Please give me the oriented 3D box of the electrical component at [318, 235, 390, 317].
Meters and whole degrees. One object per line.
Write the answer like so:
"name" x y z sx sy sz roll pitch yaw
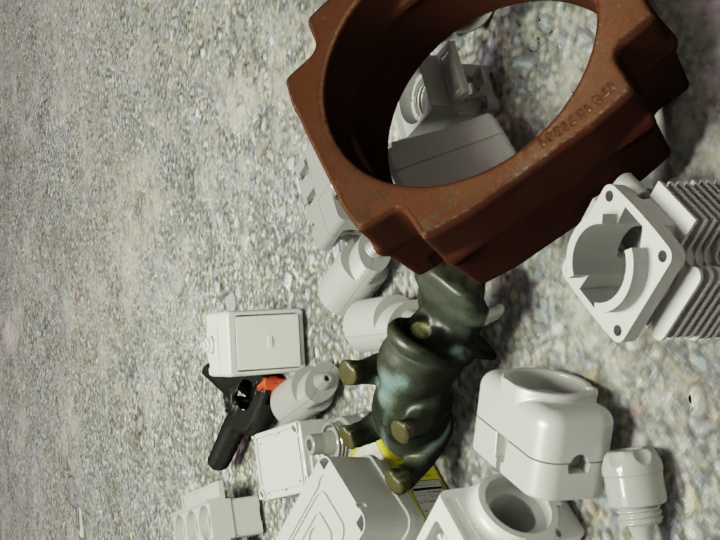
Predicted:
"electrical component" 0.000 0.000 0.896 0.081 0.043 0.043 -54 46 47

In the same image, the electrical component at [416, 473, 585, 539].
"electrical component" 0.091 0.168 0.690 0.050 0.089 0.055 59 140 42

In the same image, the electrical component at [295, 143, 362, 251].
"electrical component" -0.014 -0.069 0.912 0.055 0.050 0.089 -52 47 49

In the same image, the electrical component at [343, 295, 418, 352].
"electrical component" 0.024 0.042 0.854 0.081 0.043 0.043 -12 81 60

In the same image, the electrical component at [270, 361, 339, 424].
"electrical component" -0.047 0.111 0.985 0.081 0.043 0.043 -41 56 54

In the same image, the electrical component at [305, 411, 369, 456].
"electrical component" -0.015 0.145 0.910 0.048 0.062 0.048 4 94 61

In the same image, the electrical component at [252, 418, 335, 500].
"electrical component" -0.046 0.170 0.974 0.096 0.061 0.061 -26 69 50

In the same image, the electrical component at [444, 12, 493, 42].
"electrical component" 0.057 -0.194 0.787 0.077 0.043 0.079 58 139 43

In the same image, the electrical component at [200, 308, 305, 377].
"electrical component" -0.105 0.070 1.032 0.061 0.096 0.061 -8 84 60

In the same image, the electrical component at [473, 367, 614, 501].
"electrical component" 0.114 0.097 0.674 0.095 0.054 0.059 -146 60 -67

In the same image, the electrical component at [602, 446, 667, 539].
"electrical component" 0.161 0.134 0.622 0.035 0.035 0.061 -19 77 60

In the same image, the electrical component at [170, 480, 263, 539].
"electrical component" -0.155 0.275 1.165 0.121 0.063 0.078 -35 61 56

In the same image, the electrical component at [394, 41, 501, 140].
"electrical component" 0.061 -0.120 0.762 0.081 0.064 0.042 -43 54 53

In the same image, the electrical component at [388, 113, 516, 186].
"electrical component" 0.068 -0.062 0.727 0.061 0.096 0.061 77 171 -55

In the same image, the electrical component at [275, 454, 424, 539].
"electrical component" -0.011 0.202 0.806 0.078 0.057 0.113 52 123 45
